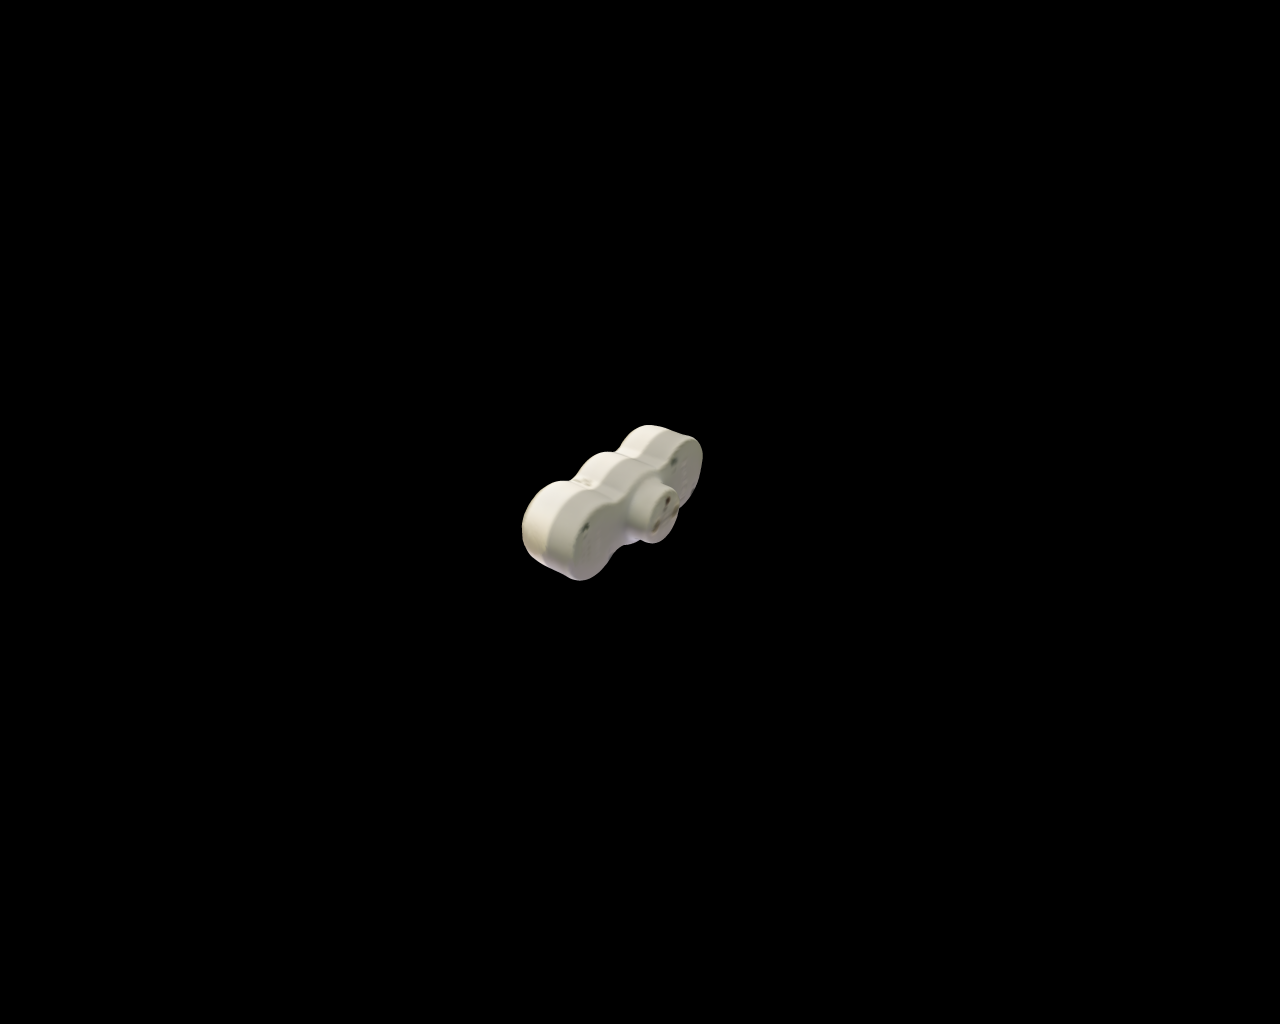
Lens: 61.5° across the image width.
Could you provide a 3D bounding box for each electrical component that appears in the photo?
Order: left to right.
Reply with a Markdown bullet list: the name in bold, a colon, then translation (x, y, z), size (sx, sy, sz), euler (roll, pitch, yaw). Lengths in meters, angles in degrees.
- **electrical component**: translation (0.001, -0.003, 0.650), size (0.074, 0.052, 0.138), euler (22, 40, 30)
